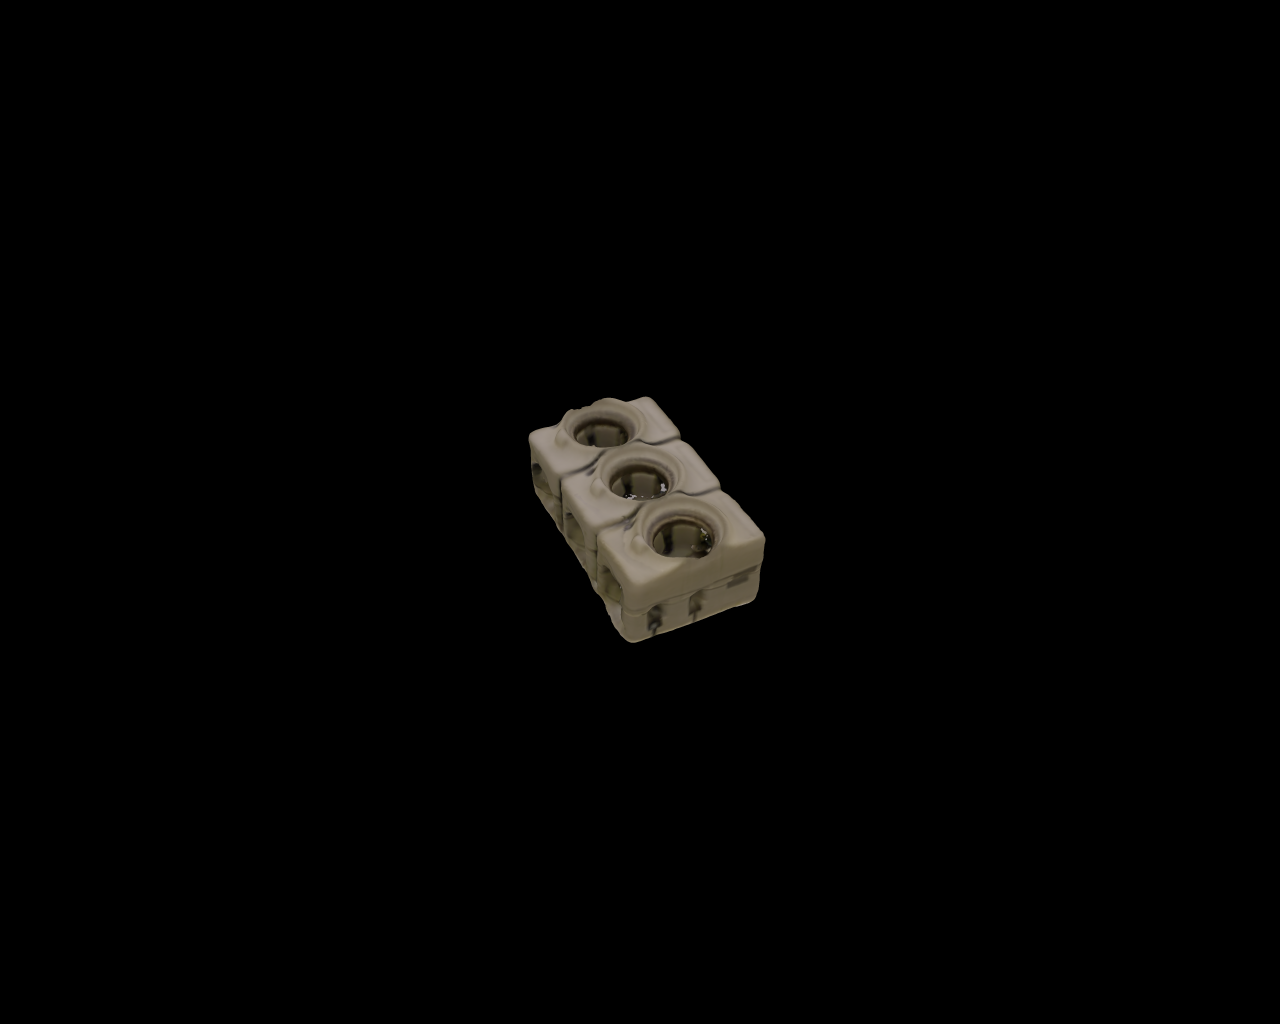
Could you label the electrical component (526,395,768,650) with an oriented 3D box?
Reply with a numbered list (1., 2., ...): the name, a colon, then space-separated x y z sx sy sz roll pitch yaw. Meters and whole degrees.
1. electrical component: 0.001 -0.003 0.650 0.090 0.061 0.150 -19 46 -19
